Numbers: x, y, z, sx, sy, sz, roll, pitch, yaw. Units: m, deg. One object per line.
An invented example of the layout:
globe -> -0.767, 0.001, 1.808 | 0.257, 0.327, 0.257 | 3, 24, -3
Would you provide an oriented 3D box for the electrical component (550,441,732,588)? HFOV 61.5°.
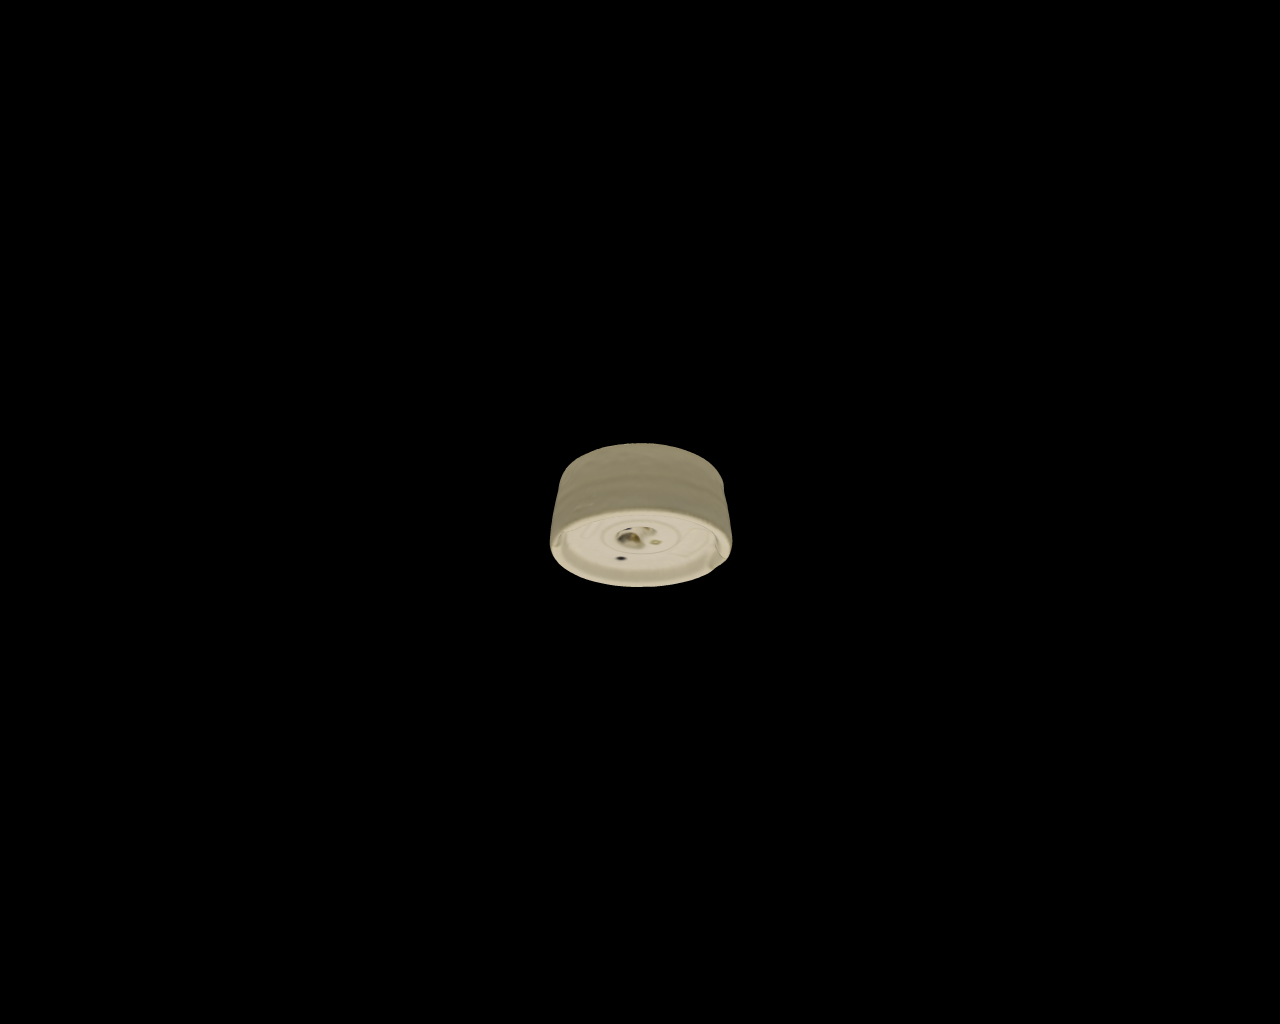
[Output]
electrical component -> 0.001, -0.003, 0.650 | 0.108, 0.060, 0.108 | 0, -27, 0
